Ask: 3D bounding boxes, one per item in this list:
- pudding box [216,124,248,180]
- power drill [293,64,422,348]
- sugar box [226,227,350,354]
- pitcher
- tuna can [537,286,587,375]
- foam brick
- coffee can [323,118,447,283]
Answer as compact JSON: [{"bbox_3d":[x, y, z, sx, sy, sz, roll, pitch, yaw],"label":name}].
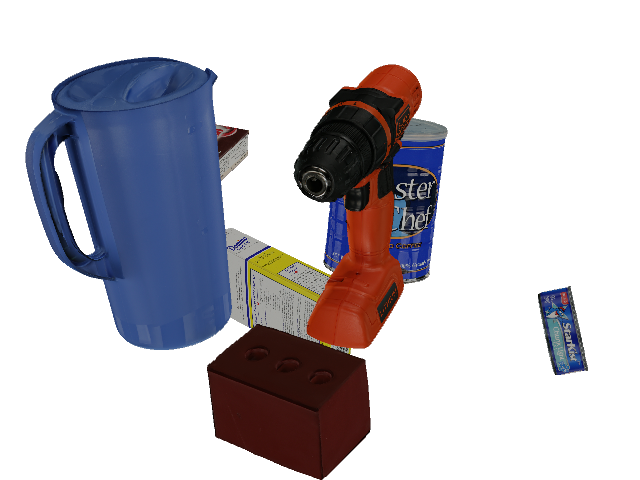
[{"bbox_3d":[-0.145,-0.103,1.252,0.090,0.039,0.113,11,31,15],"label":"pudding box"},{"bbox_3d":[0.026,-0.018,0.777,0.057,0.188,0.184,14,32,17],"label":"power drill"},{"bbox_3d":[-0.046,0.059,1.137,0.176,0.093,0.048,27,41,36],"label":"sugar box"},{"bbox_3d":[-0.153,-0.026,0.926,0.149,0.243,0.145,-5,27,2],"label":"pitcher"},{"bbox_3d":[0.242,0.090,1.065,0.034,0.086,0.086,-12,-3,13],"label":"tuna can"},{"bbox_3d":[-0.018,0.091,0.609,0.078,0.051,0.052,15,33,29],"label":"foam brick"},{"bbox_3d":[0.060,-0.041,1.001,0.103,0.140,0.103,5,15,-2],"label":"coffee can"}]
